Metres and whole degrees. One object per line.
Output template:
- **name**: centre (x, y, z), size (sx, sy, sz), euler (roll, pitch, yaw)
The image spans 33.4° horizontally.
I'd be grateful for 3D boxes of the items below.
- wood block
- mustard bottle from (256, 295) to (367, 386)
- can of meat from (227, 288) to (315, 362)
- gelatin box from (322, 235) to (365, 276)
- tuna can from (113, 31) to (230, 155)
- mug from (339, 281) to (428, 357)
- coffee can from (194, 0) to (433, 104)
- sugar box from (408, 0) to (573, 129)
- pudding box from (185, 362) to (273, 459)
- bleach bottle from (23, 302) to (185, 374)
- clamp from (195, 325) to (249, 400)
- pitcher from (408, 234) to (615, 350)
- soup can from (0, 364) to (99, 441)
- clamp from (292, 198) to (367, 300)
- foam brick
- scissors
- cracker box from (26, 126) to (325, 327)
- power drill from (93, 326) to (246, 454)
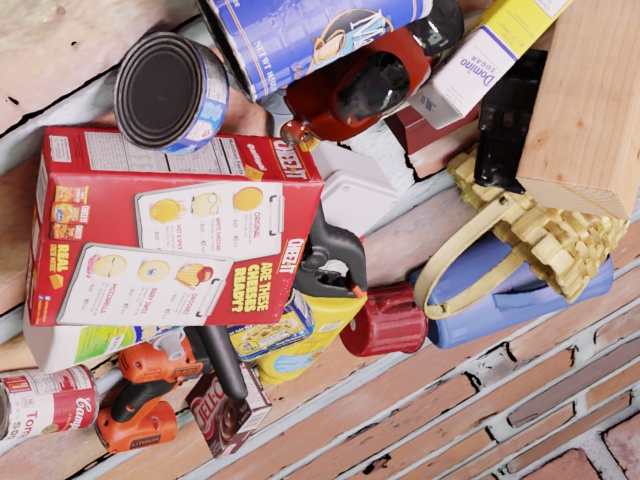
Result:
- **wood block**: centre (0.254, -0.134, 0.960), size (0.090, 0.090, 0.206), euler (32, 72, -62)
- **mustard bottle**: centre (-0.027, 0.118, 1.283), size (0.096, 0.058, 0.192), euler (-10, 147, -41)
- **can of meat**: centre (-0.063, 0.080, 1.145), size (0.102, 0.057, 0.084), euler (-20, 142, 8)
- **gelatin box**: centre (0.000, 0.022, 1.173), size (0.073, 0.030, 0.089), euler (-16, 152, -29)
- **tuna can**: centre (-0.107, -0.105, 0.771), size (0.086, 0.086, 0.033), euler (-42, 154, 23)
- **mug**: centre (0.080, 0.096, 1.317), size (0.081, 0.093, 0.117), euler (-5, 156, -32)
- **coffee can**: centre (-0.008, -0.171, 0.735), size (0.140, 0.103, 0.103), euler (-28, 154, -5)
- **sugar box**: centre (0.150, -0.171, 0.875), size (0.176, 0.048, 0.093), euler (-45, -175, -6)
- **pudding box**: centre (-0.113, 0.201, 1.307), size (0.039, 0.090, 0.114), euler (-6, 144, -43)
- **bleach bottle**: centre (-0.155, 0.053, 1.032), size (0.250, 0.068, 0.103), euler (-16, 150, -32)
- **clamp**: centre (-0.110, 0.048, 0.994), size (0.036, 0.164, 0.209), euler (-2, 156, 44)
- **pitcher**: centre (0.244, 0.051, 1.359), size (0.242, 0.145, 0.149), euler (-21, 151, -11)
- **soup can**: centre (-0.287, 0.165, 1.088), size (0.102, 0.068, 0.069), euler (-2, 142, -43)
- **clamp**: centre (-0.006, 0.001, 0.985), size (0.171, 0.039, 0.120), euler (25, 126, -38)
- **foam brick**: centre (0.100, -0.126, 0.988), size (0.078, 0.051, 0.053), euler (-28, 153, -5)
- **scissors**: centre (-0.026, -0.128, 0.894), size (0.096, 0.016, 0.201), euler (-33, 154, 3)
- **cracker box**: centre (-0.123, -0.008, 0.865), size (0.213, 0.072, 0.164), euler (0, 133, -21)
- **power drill**: centre (-0.169, 0.166, 1.227), size (0.184, 0.057, 0.188), euler (-2, 140, -39)
